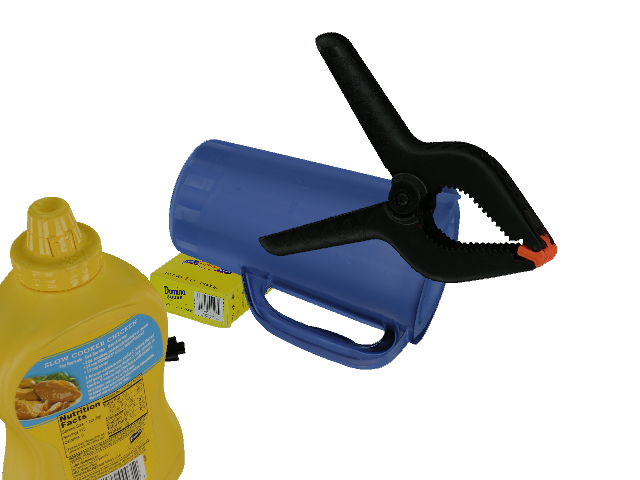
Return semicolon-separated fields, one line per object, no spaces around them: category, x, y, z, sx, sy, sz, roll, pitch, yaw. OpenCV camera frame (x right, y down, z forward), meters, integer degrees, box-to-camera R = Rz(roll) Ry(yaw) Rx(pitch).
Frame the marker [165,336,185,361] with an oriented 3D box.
marker;-0.162;0.088;0.800;0.121;0.020;0.020;-7;1;-9

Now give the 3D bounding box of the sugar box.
sugar box;-0.093;0.027;1.127;0.093;0.048;0.176;15;31;22

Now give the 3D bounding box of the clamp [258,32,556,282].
clamp;0.059;-0.041;0.711;0.210;0.165;0.036;19;20;26

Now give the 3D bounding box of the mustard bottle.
mustard bottle;-0.120;0.063;0.528;0.096;0.192;0.058;-25;42;-30

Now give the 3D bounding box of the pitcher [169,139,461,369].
pitcher;-0.008;0.002;0.928;0.243;0.145;0.149;17;20;14
